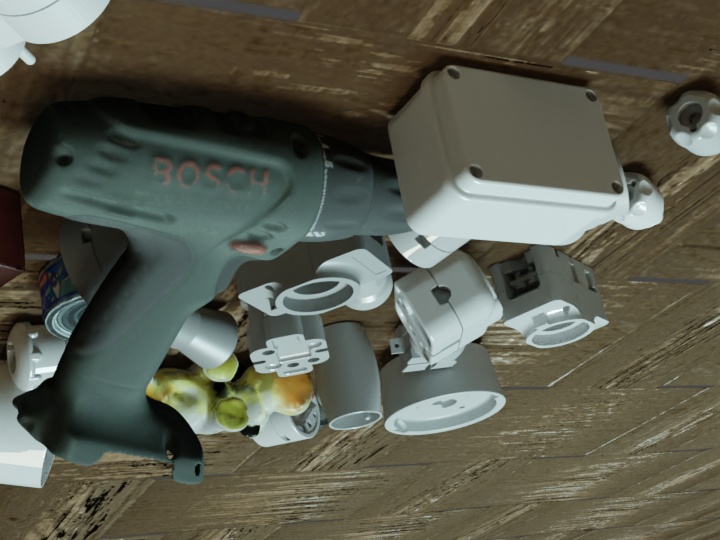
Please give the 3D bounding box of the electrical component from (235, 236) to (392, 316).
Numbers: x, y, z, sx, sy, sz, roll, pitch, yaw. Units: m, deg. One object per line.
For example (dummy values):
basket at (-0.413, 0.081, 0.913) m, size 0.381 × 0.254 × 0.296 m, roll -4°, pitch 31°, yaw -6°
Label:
electrical component at (-0.031, -0.008, 0.683) m, size 0.089 × 0.055 × 0.050 m, roll -20°, pitch 154°, yaw 19°

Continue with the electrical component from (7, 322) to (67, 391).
electrical component at (-0.215, 0.059, 0.760) m, size 0.062 × 0.048 × 0.048 m, roll -5°, pitch 155°, yaw -32°

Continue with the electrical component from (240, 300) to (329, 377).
electrical component at (-0.054, 0.035, 0.764) m, size 0.058 × 0.057 × 0.078 m, roll -11°, pitch 155°, yaw -2°

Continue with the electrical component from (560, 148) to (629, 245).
electrical component at (0.130, -0.041, 0.699) m, size 0.077 × 0.043 × 0.079 m, roll -14°, pitch 155°, yaw 5°

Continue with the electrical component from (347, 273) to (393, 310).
electrical component at (0.000, 0.000, 0.735) m, size 0.040 × 0.040 × 0.046 m, roll -13°, pitch 150°, yaw 2°

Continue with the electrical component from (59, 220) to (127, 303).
electrical component at (-0.142, -0.011, 0.631) m, size 0.047 × 0.055 × 0.055 m, roll -19°, pitch 155°, yaw 8°

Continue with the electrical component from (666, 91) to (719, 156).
electrical component at (0.211, -0.085, 0.651) m, size 0.035 × 0.035 × 0.061 m, roll -27°, pitch 154°, yaw 30°

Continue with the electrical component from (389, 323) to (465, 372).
electrical component at (0.059, 0.056, 0.874) m, size 0.066 × 0.048 × 0.055 m, roll -5°, pitch 162°, yaw -14°

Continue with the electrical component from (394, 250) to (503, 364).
electrical component at (0.063, 0.025, 0.777) m, size 0.059 × 0.053 × 0.095 m, roll -30°, pitch 166°, yaw -6°

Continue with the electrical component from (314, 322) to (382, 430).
electrical component at (-0.015, 0.093, 0.881) m, size 0.043 × 0.077 × 0.079 m, roll -4°, pitch 155°, yaw -17°

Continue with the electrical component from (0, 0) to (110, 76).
electrical component at (-0.160, -0.100, 0.433) m, size 0.138 × 0.052 × 0.073 m, roll -17°, pitch 155°, yaw 11°

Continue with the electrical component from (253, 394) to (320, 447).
electrical component at (-0.070, 0.128, 0.961) m, size 0.047 × 0.055 × 0.055 m, roll -20°, pitch 154°, yaw 26°

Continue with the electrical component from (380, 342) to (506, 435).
electrical component at (0.069, 0.099, 0.950) m, size 0.108 × 0.060 × 0.108 m, roll -10°, pitch 155°, yaw -4°

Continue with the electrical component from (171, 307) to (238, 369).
electrical component at (-0.124, 0.041, 0.766) m, size 0.044 × 0.044 × 0.065 m, roll -25°, pitch 148°, yaw 26°

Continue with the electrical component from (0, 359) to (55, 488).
electrical component at (-0.244, 0.112, 0.801) m, size 0.064 × 0.099 × 0.099 m, roll 5°, pitch 151°, yaw -19°

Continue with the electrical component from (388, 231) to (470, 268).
electrical component at (0.047, -0.036, 0.661) m, size 0.047 × 0.055 × 0.055 m, roll -33°, pitch 148°, yaw 32°

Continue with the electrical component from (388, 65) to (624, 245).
electrical component at (0.081, -0.062, 0.592) m, size 0.113 × 0.078 × 0.057 m, roll 3°, pitch 154°, yaw -29°

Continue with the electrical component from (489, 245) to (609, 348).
electrical component at (0.148, 0.024, 0.830) m, size 0.050 × 0.055 × 0.089 m, roll -27°, pitch 151°, yaw 30°

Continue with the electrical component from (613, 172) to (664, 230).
electrical component at (0.190, -0.044, 0.731) m, size 0.035 × 0.035 × 0.061 m, roll -26°, pitch 154°, yaw 28°
